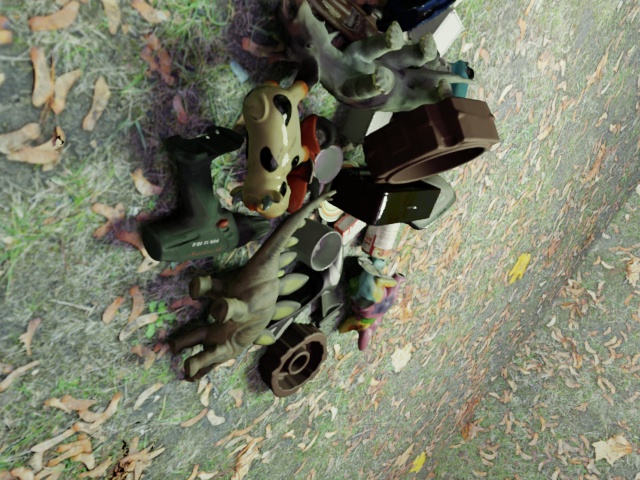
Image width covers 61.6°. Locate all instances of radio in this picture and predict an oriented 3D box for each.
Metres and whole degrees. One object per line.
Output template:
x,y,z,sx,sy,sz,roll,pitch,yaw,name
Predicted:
0.127,-0.090,1.061,0.229,0.131,0.073,-7,121,-51,radio

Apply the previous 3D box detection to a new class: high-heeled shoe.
-0.053,0.102,1.066,0.145,0.086,0.248,-2,127,-55,high-heeled shoe

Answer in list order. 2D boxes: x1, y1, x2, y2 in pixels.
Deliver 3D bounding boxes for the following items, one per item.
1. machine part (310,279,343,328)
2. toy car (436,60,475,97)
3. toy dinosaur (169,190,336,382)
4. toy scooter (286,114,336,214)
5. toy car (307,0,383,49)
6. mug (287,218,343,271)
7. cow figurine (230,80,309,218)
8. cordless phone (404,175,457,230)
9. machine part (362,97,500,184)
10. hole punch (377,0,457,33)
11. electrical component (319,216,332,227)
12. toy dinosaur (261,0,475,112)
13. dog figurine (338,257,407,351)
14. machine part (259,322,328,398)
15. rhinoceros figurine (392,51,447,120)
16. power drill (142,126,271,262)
0.016,0.139,1.221,0.084,0.039,0.138,-25,135,-29,machine part
0.241,-0.303,1.092,0.103,0.109,0.161,25,79,-32,toy car
-0.126,0.100,0.935,0.198,0.105,0.471,-5,137,-48,toy dinosaur
-0.058,-0.126,0.887,0.135,0.075,0.183,7,122,-15,toy scooter
0.034,-0.362,0.856,0.202,0.053,0.089,17,106,-54,toy car
-0.015,-0.006,1.017,0.109,0.107,0.080,-25,135,-41,mug
-0.072,-0.121,0.769,0.127,0.086,0.194,-42,140,-52,cow figurine
0.226,-0.130,1.234,0.146,0.089,0.184,-40,122,-22,cordless phone
0.194,-0.168,0.948,0.201,0.201,0.087,-12,82,-47,machine part
0.163,-0.405,0.923,0.142,0.116,0.092,-37,147,-24,hole punch
-0.002,-0.003,1.105,0.063,0.021,0.093,-35,139,-27,electrical component
0.084,-0.263,0.875,0.404,0.192,0.131,2,90,-49,toy dinosaur
0.104,0.156,1.273,0.191,0.109,0.219,-1,120,-55,dog figurine
-0.059,0.270,1.217,0.179,0.056,0.179,-29,136,-31,machine part
0.177,-0.277,1.032,0.073,0.112,0.190,-21,139,-35,rhinoceros figurine
-0.165,-0.068,0.837,0.232,0.086,0.207,-21,138,-38,power drill
